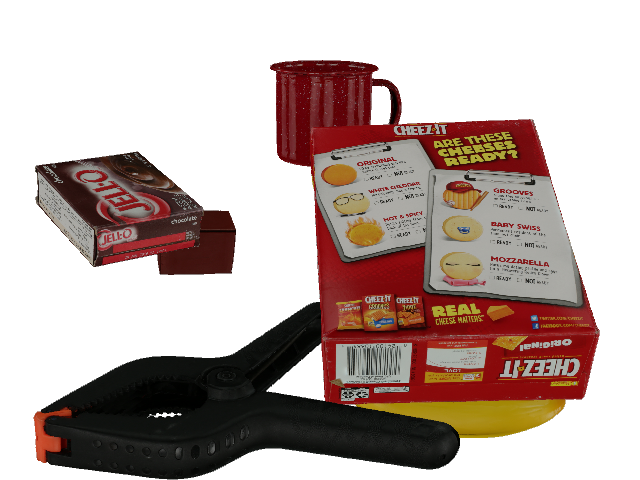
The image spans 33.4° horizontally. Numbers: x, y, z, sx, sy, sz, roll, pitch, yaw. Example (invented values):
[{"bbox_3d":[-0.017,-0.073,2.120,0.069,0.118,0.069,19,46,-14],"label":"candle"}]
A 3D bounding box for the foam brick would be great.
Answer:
[{"bbox_3d":[-0.131,0.002,1.120,0.078,0.051,0.053,-1,25,-11],"label":"foam brick"}]

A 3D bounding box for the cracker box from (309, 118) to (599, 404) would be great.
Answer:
[{"bbox_3d":[0.078,0.009,0.713,0.164,0.072,0.213,-2,41,-1],"label":"cracker box"}]

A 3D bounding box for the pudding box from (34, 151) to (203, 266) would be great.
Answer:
[{"bbox_3d":[-0.157,-0.026,0.820,0.089,0.039,0.114,-11,32,-35],"label":"pudding box"}]

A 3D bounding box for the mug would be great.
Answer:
[{"bbox_3d":[0.014,-0.111,0.926,0.117,0.081,0.093,-5,16,-18],"label":"mug"}]

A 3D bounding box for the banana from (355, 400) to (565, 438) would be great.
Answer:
[{"bbox_3d":[0.109,0.135,0.885,0.198,0.037,0.069,8,34,0],"label":"banana"}]

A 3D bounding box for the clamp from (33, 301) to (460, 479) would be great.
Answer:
[{"bbox_3d":[-0.050,0.084,0.586,0.209,0.036,0.165,-4,23,-17],"label":"clamp"}]
